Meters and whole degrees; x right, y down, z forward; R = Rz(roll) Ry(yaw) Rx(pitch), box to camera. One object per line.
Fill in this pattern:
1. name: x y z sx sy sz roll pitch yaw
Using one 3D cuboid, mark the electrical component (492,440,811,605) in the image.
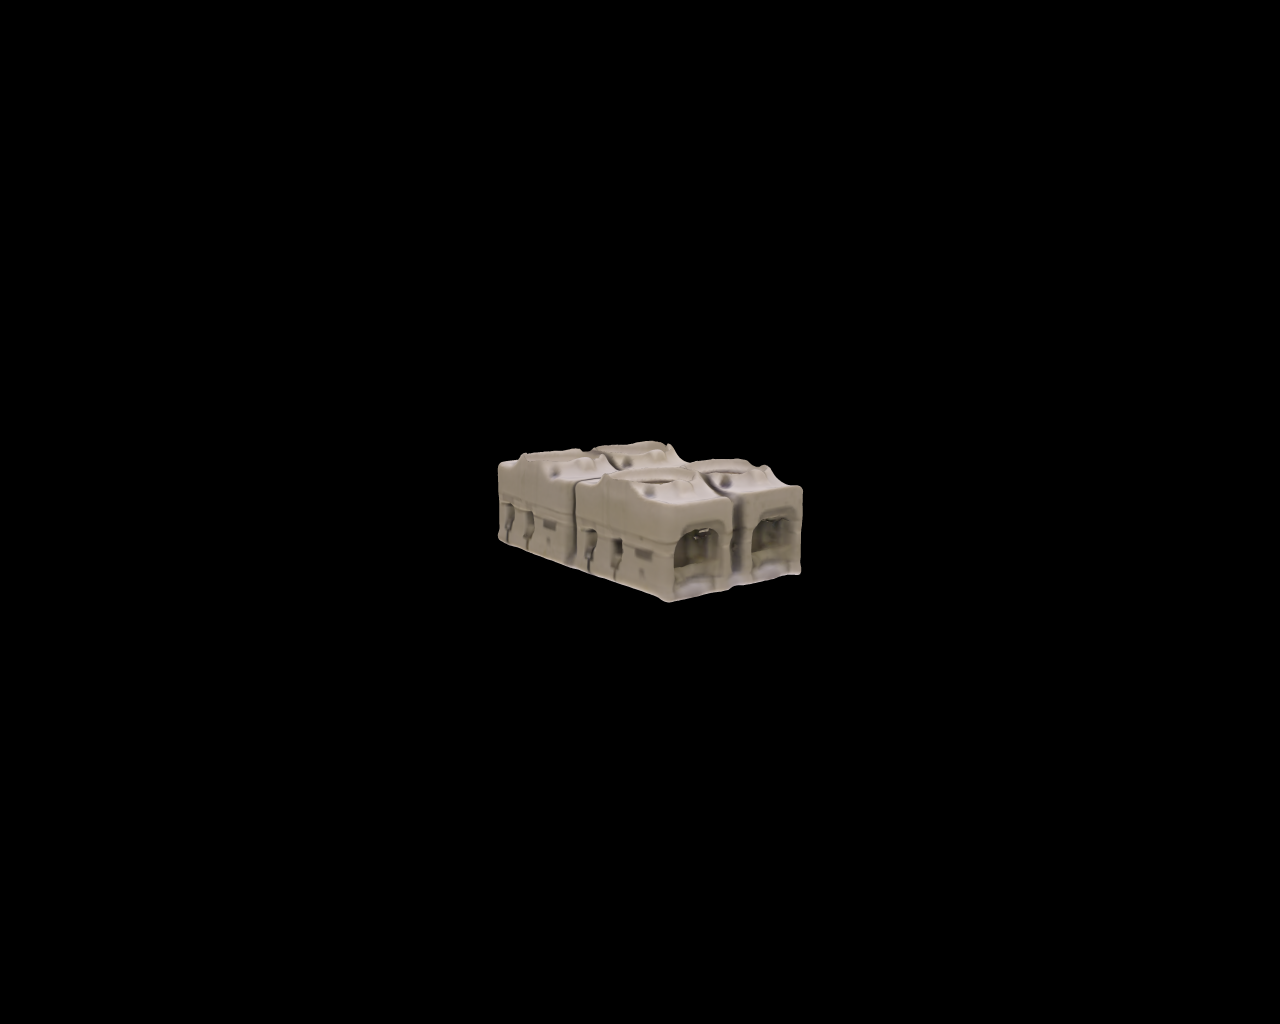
1. electrical component: 0.001 -0.003 0.650 0.105 0.060 0.186 -8 14 -35
